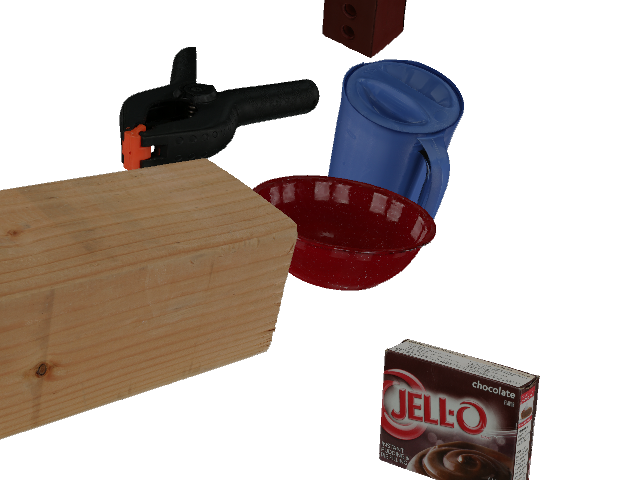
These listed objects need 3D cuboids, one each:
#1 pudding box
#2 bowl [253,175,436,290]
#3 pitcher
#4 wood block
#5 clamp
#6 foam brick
[{"bbox_3d":[0.099,0.129,0.778,0.114,0.090,0.039,12,19,31],"label":"pudding box"},{"bbox_3d":[0.015,-0.002,0.912,0.162,0.055,0.162,8,23,-4],"label":"bowl"},{"bbox_3d":[0.073,-0.068,1.207,0.145,0.243,0.149,21,44,8],"label":"pitcher"},{"bbox_3d":[-0.122,0.026,0.562,0.205,0.091,0.090,-14,39,-43],"label":"wood block"},{"bbox_3d":[-0.093,-0.097,0.758,0.120,0.039,0.171,19,30,30],"label":"clamp"},{"bbox_3d":[0.038,-0.201,0.878,0.053,0.078,0.051,29,55,21],"label":"foam brick"}]
